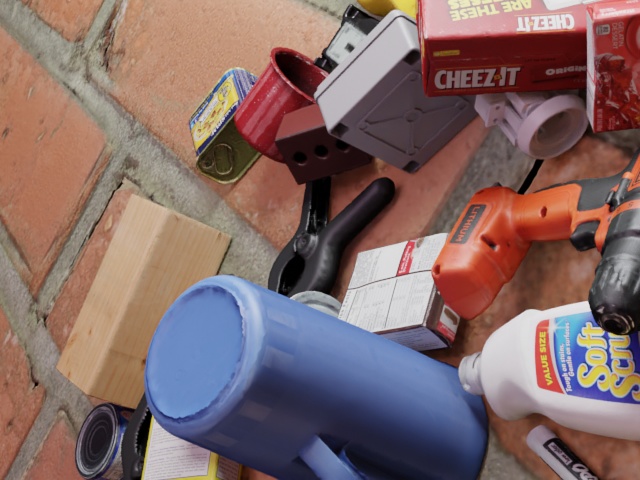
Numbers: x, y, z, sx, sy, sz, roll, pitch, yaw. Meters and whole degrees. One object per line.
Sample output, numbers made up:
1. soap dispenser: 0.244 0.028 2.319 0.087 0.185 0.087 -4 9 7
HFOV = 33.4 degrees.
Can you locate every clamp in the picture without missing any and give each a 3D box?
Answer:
1. clamp: -0.007 0.001 0.992 0.171 0.039 0.120 -56 30 2
2. clamp: -0.174 0.237 1.063 0.165 0.036 0.210 -23 52 32

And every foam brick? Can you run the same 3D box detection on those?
1. foam brick: 0.005 -0.094 0.986 0.078 0.053 0.051 -16 32 22

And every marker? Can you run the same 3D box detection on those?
1. marker: 0.175 0.162 0.687 0.020 0.020 0.121 -58 37 11

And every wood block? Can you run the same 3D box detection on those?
1. wood block: -0.188 0.067 1.137 0.090 0.090 0.206 21 87 54

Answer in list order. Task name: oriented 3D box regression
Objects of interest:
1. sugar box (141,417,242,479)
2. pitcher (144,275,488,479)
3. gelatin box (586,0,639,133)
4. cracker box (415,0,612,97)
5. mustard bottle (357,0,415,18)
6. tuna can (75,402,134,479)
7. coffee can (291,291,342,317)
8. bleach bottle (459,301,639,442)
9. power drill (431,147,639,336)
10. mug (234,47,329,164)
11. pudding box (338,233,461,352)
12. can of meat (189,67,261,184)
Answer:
1. sugar box: -0.112 0.154 1.011 0.093 0.048 0.176 -13 53 32
2. pitcher: 0.004 0.120 0.738 0.149 0.242 0.145 -6 65 43
3. gelatin box: 0.217 -0.118 0.712 0.073 0.089 0.030 -6 37 7
4. cracker box: 0.153 -0.209 0.806 0.164 0.072 0.213 -3 56 4
5. mustard bottle: 0.080 -0.254 1.008 0.096 0.058 0.192 -56 37 3
6. tuna can: -0.228 0.219 1.149 0.086 0.033 0.086 -28 50 40
7. coffee can: -0.043 0.112 0.920 0.141 0.102 0.103 -24 53 43
8. bleach bottle: 0.188 0.087 0.680 0.251 0.068 0.102 -14 58 50
9. power drill: 0.166 0.003 0.711 0.188 0.057 0.184 -15 29 47
10. mug: -0.030 -0.135 1.065 0.082 0.093 0.117 -51 8 27
11. pudding box: 0.067 0.046 0.861 0.114 0.039 0.090 -16 47 49
12. can of meat: -0.096 -0.126 1.160 0.102 0.057 0.084 -47 38 23
